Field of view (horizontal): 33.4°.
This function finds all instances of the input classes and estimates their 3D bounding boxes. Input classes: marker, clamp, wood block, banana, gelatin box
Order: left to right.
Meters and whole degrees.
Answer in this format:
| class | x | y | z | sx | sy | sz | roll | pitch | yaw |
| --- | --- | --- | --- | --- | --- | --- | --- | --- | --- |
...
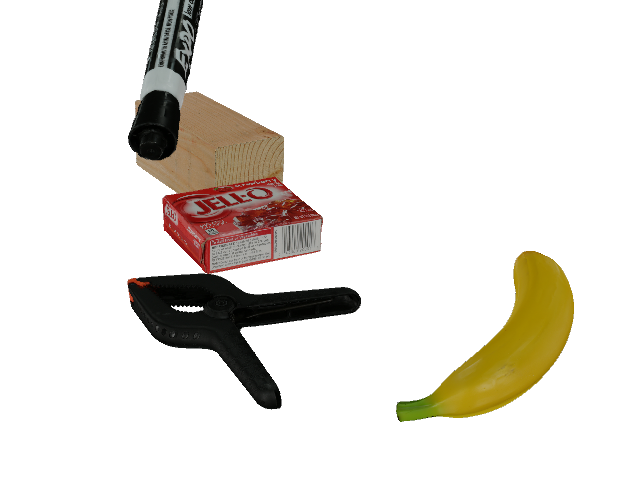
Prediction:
| class | x | y | z | sx | sy | sz | roll | pitch | yaw |
| --- | --- | --- | --- | --- | --- | --- | --- | --- | --- |
| marker | -0.062 | -0.076 | 0.443 | 0.020 | 0.121 | 0.020 | 1 | -45 | 1 |
| wood block | -0.136 | -0.105 | 1.275 | 0.090 | 0.090 | 0.206 | -13 | 28 | -32 |
| clamp | -0.078 | 0.067 | 0.962 | 0.210 | 0.036 | 0.164 | 19 | 37 | 29 |
| gelatin box | -0.054 | -0.012 | 0.727 | 0.089 | 0.030 | 0.073 | -11 | 30 | -27 |
| banana | 0.120 | 0.055 | 0.663 | 0.070 | 0.037 | 0.197 | 13 | 32 | 29 |
